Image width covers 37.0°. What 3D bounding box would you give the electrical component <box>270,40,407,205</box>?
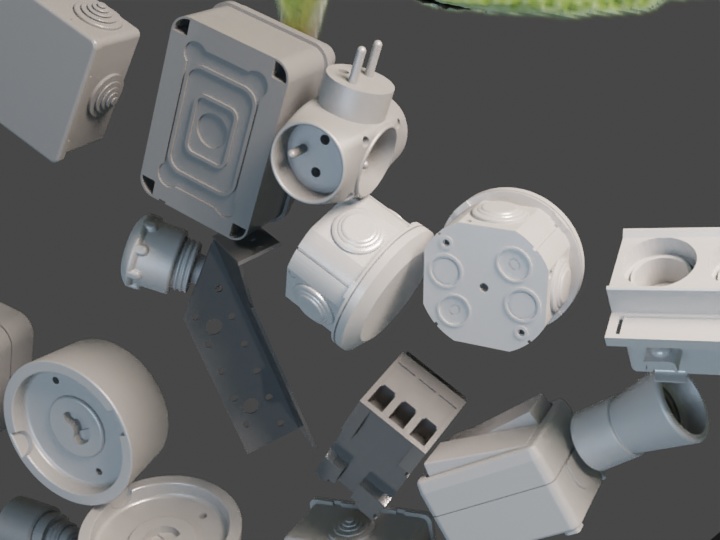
[{"bbox_3d":[-0.005,-0.081,0.561,0.044,0.077,0.079,27,120,16],"label":"electrical component"}]

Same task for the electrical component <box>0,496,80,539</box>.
[{"bbox_3d":[-0.242,0.201,0.826,0.078,0.040,0.040,11,115,23],"label":"electrical component"}]

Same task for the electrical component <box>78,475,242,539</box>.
[{"bbox_3d":[-0.133,0.198,0.730,0.108,0.108,0.060,13,122,23],"label":"electrical component"}]

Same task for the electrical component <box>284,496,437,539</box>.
[{"bbox_3d":[0.003,0.200,0.692,0.100,0.048,0.099,1,111,27],"label":"electrical component"}]

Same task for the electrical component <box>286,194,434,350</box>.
[{"bbox_3d":[0.000,0.000,0.592,0.051,0.080,0.080,37,123,16],"label":"electrical component"}]

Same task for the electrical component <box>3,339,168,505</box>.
[{"bbox_3d":[-0.183,0.099,0.740,0.108,0.060,0.108,11,115,24],"label":"electrical component"}]

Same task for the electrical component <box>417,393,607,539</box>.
[{"bbox_3d":[0.079,0.117,0.609,0.096,0.062,0.061,-25,97,33],"label":"electrical component"}]

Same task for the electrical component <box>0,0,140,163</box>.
[{"bbox_3d":[-0.191,-0.129,0.656,0.100,0.048,0.099,36,122,10],"label":"electrical component"}]

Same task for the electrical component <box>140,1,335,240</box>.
[{"bbox_3d":[-0.069,-0.085,0.605,0.078,0.057,0.113,28,121,15],"label":"electrical component"}]

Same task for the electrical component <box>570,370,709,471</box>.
[{"bbox_3d":[0.146,0.081,0.573,0.065,0.044,0.044,-34,93,39],"label":"electrical component"}]

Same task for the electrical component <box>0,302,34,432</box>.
[{"bbox_3d":[-0.280,0.076,0.783,0.054,0.059,0.095,23,119,18],"label":"electrical component"}]

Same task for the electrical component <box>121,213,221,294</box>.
[{"bbox_3d":[-0.116,-0.005,0.674,0.062,0.048,0.048,18,120,-4],"label":"electrical component"}]

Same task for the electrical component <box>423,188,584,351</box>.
[{"bbox_3d":[0.074,0.000,0.569,0.080,0.051,0.080,11,115,24],"label":"electrical component"}]

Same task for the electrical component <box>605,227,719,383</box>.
[{"bbox_3d":[0.186,0.017,0.509,0.121,0.078,0.063,0,132,28],"label":"electrical component"}]
